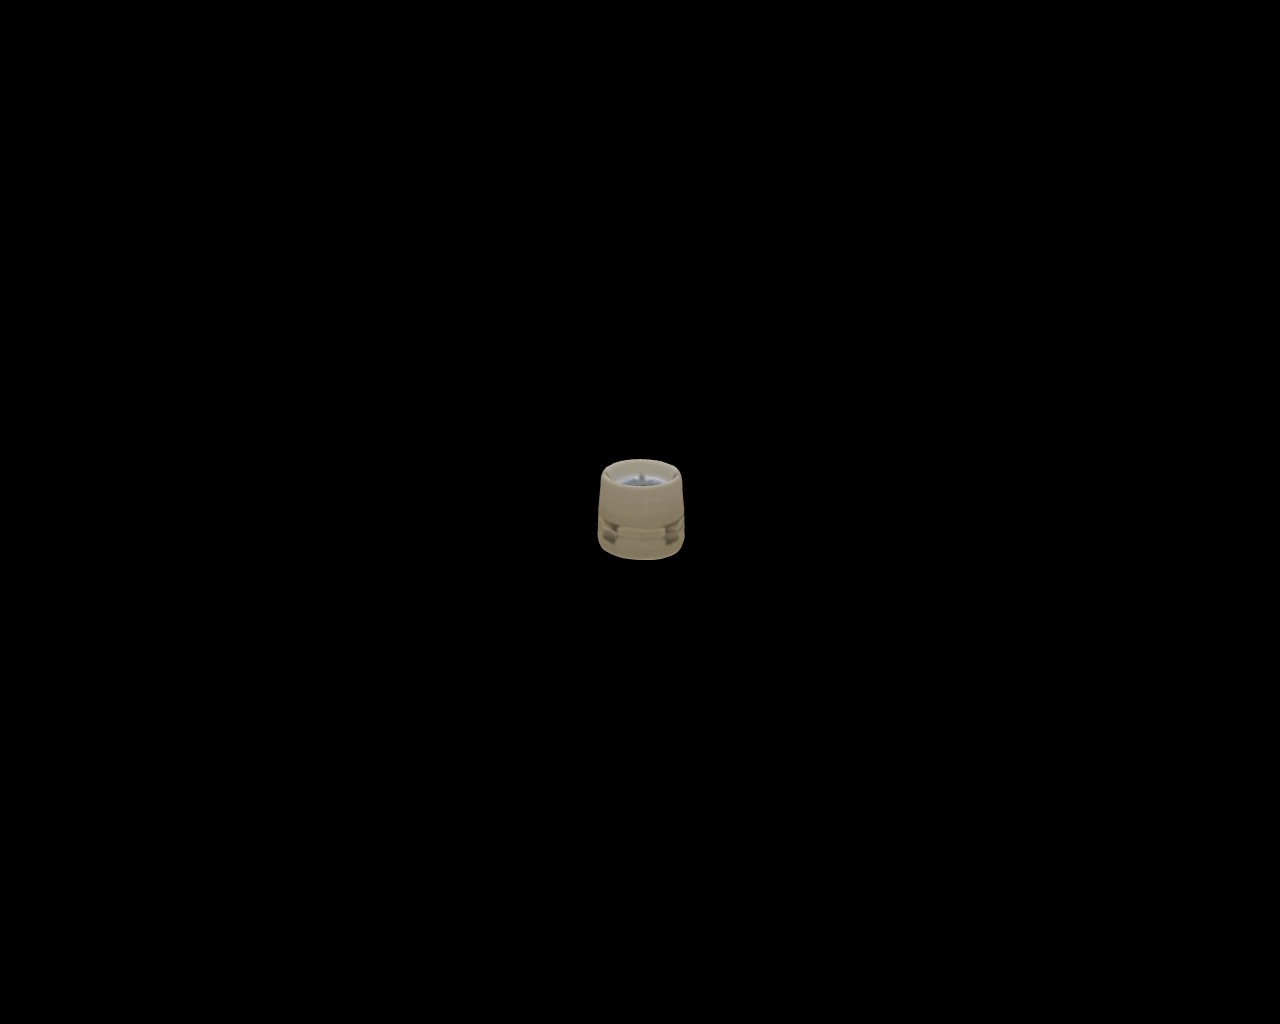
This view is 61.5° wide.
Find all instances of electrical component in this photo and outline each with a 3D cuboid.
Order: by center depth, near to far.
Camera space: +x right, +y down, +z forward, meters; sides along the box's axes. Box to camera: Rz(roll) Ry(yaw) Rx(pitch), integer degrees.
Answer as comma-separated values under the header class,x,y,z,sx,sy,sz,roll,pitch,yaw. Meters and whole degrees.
class,x,y,z,sx,sy,sz,roll,pitch,yaw
electrical component,0.001,-0.003,0.650,0.055,0.047,0.055,0,23,0
